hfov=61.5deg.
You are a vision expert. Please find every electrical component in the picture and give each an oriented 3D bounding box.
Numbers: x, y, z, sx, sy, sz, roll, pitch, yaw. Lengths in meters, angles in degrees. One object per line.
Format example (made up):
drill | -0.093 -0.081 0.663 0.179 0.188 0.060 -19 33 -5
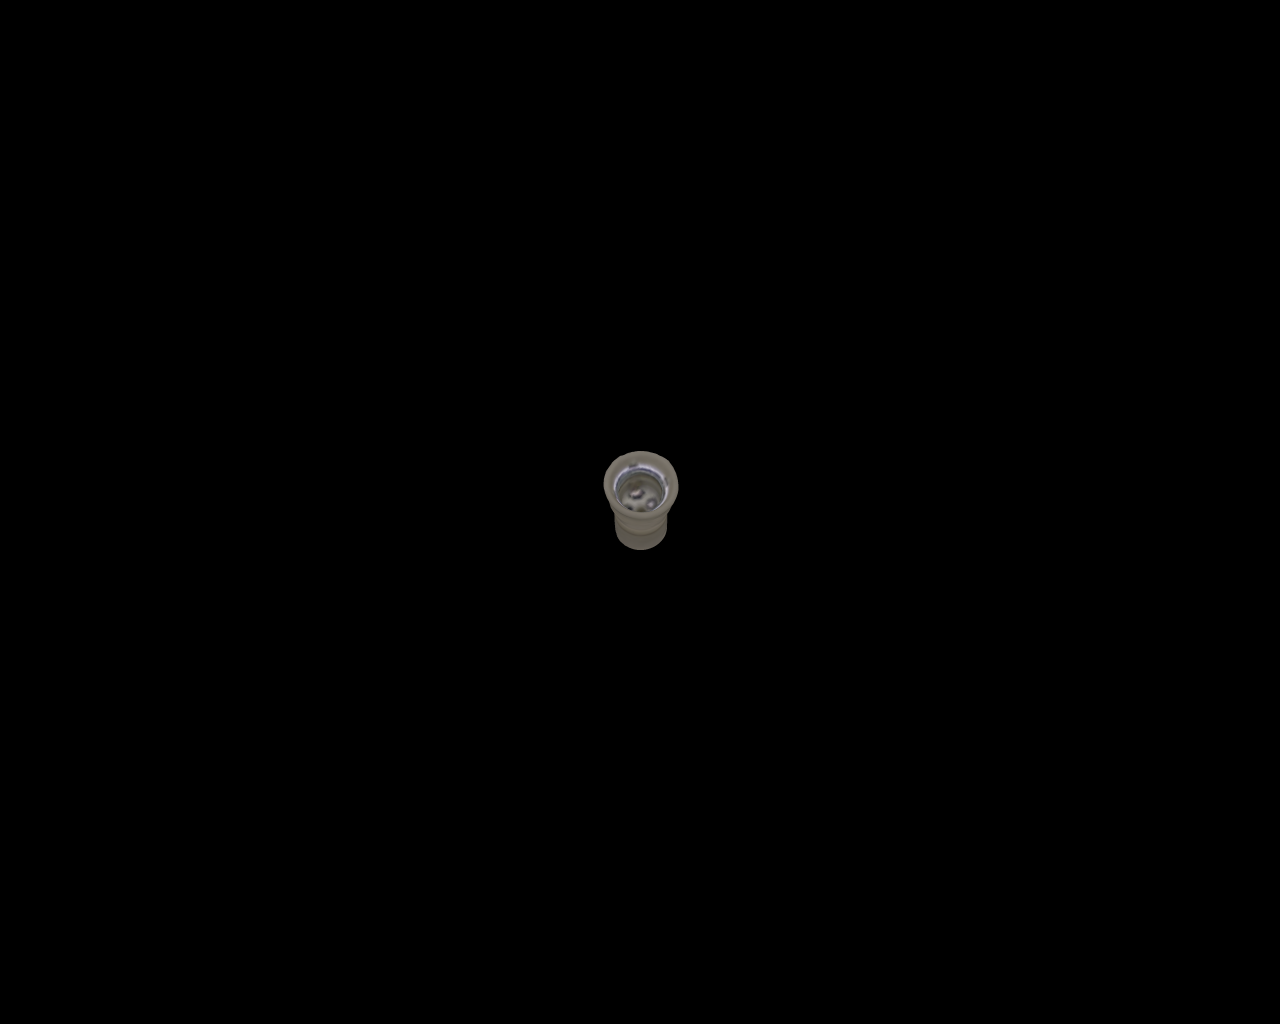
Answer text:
electrical component | 0.001 -0.003 0.650 0.044 0.044 0.065 0 -27 0
